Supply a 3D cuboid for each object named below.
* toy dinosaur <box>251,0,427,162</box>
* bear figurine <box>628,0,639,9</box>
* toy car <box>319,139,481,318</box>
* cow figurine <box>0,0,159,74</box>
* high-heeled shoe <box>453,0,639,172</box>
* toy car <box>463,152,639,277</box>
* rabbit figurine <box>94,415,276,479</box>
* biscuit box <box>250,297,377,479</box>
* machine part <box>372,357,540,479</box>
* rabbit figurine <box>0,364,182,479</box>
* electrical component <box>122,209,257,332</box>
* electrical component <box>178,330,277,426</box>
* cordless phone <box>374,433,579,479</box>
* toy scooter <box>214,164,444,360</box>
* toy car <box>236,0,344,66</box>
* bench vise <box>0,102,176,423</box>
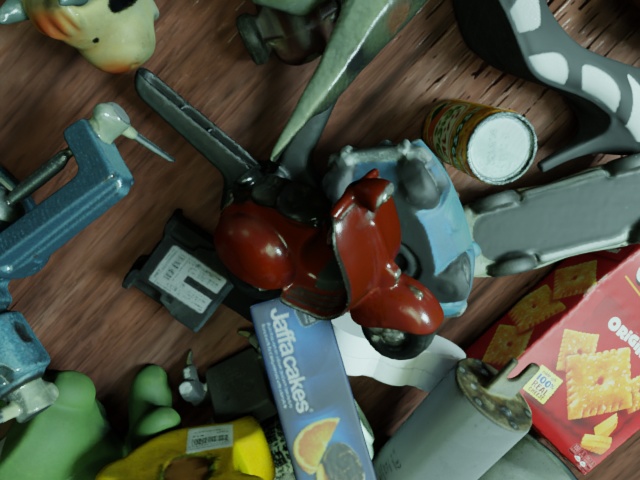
[{"bbox_3d":[0.057,-0.252,0.334,0.192,0.131,0.404,-1,108,-17],"label":"toy dinosaur"},{"bbox_3d":[0.335,-0.173,0.423,0.195,0.132,0.120,45,68,-12],"label":"bear figurine"},{"bbox_3d":[0.068,-0.019,0.438,0.109,0.103,0.161,-3,124,29],"label":"toy car"},{"bbox_3d":[-0.147,-0.204,0.332,0.086,0.127,0.194,2,114,25],"label":"cow figurine"},{"bbox_3d":[0.205,-0.168,0.430,0.145,0.086,0.248,-31,113,-2],"label":"high-heeled shoe"},{"bbox_3d":[0.214,-0.020,0.465,0.202,0.056,0.073,-16,83,9],"label":"toy car"},{"bbox_3d":[-0.103,0.244,0.406,0.162,0.122,0.173,-10,111,-16],"label":"rabbit figurine"},{"bbox_3d":[-0.002,0.139,0.434,0.063,0.059,0.202,-16,85,-5],"label":"biscuit box"},{"bbox_3d":[0.103,0.187,0.475,0.079,0.079,0.243,25,117,-15],"label":"machine part"},{"bbox_3d":[-0.194,0.181,0.472,0.159,0.121,0.170,-45,126,-2],"label":"rabbit figurine"},{"bbox_3d":[-0.097,0.037,0.461,0.119,0.048,0.075,40,98,-16],"label":"electrical component"},{"bbox_3d":[-0.079,0.127,0.482,0.102,0.078,0.045,-22,133,4],"label":"electrical component"},{"bbox_3d":[0.157,0.243,0.552,0.184,0.089,0.146,39,98,2],"label":"cordless phone"},{"bbox_3d":[-0.001,-0.001,0.357,0.184,0.075,0.135,25,143,24],"label":"toy scooter"},{"bbox_3d":[-0.041,-0.228,0.388,0.089,0.053,0.202,-20,110,1],"label":"toy car"},{"bbox_3d":[-0.216,0.003,0.373,0.240,0.128,0.224,-35,74,9],"label":"bench vise"}]
